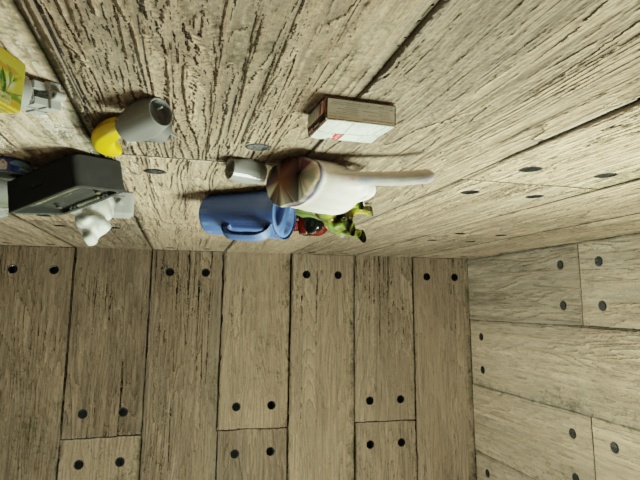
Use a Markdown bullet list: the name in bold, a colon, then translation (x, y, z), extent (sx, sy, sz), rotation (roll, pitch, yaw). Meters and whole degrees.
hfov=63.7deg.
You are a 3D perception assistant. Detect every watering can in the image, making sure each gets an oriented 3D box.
- **watering can**: translation (0.038, -0.115, 1.056), extent (0.345, 0.105, 0.224), rotation (-12, 165, 43)

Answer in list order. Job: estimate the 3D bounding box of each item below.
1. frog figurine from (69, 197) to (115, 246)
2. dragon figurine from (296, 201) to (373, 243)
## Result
- **frog figurine**: translation (-0.562, -0.064, 1.258), extent (0.122, 0.161, 0.136), rotation (1, 172, 8)
- **dragon figurine**: translation (0.004, -0.074, 1.467), extent (0.243, 0.123, 0.406), rotation (6, 167, 30)
